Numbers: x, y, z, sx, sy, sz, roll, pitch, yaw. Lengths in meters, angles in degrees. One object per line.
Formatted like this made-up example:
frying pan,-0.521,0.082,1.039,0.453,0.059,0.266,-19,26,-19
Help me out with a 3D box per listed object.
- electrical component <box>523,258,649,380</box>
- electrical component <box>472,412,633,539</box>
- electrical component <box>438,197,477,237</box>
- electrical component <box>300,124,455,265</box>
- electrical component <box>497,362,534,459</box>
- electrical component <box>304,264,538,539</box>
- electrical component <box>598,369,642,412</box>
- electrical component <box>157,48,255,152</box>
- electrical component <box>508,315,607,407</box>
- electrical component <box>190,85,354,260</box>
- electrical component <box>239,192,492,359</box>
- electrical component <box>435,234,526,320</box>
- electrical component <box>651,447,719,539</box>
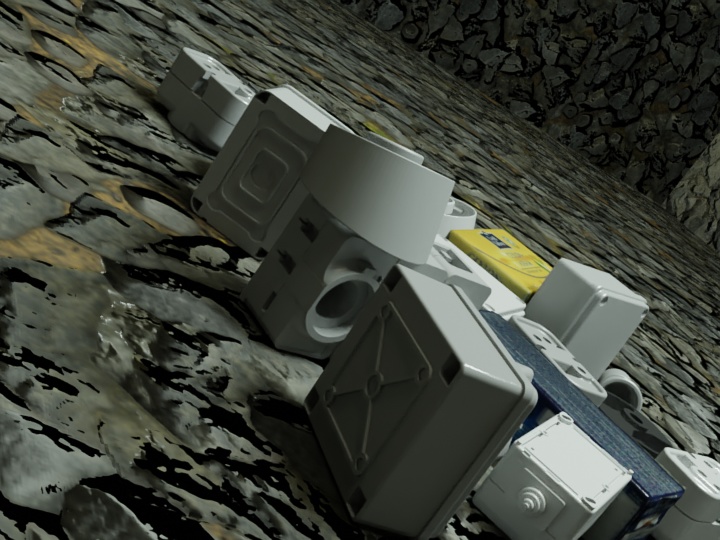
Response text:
electrical component,0.193,0.053,0.974,0.056,0.108,0.109,43,18,34
electrical component,0.116,0.139,0.669,0.062,0.061,0.096,41,25,20
electrical component,0.073,-0.047,1.123,0.099,0.064,0.099,13,18,-4
electrical component,0.011,-0.052,0.698,0.099,0.064,0.099,25,6,-3
electrical component,0.063,0.079,0.673,0.096,0.061,0.061,22,7,32
electrical component,0.029,0.071,0.589,0.056,0.108,0.108,23,20,-30
electrical component,0.242,0.116,1.016,0.044,0.044,0.065,36,11,4
electrical component,-0.135,-0.149,0.974,0.095,0.059,0.054,43,18,25
electrical component,0.140,0.089,0.851,0.054,0.059,0.095,21,21,-40
electrical component,-0.064,-0.074,0.809,0.078,0.113,0.057,37,19,5
electrical component,0.009,0.019,0.732,0.150,0.089,0.061,19,23,-44
electrical component,0.073,0.022,0.910,0.109,0.056,0.109,40,17,17
electrical component,0.249,0.178,0.818,0.095,0.059,0.053,19,23,-45
